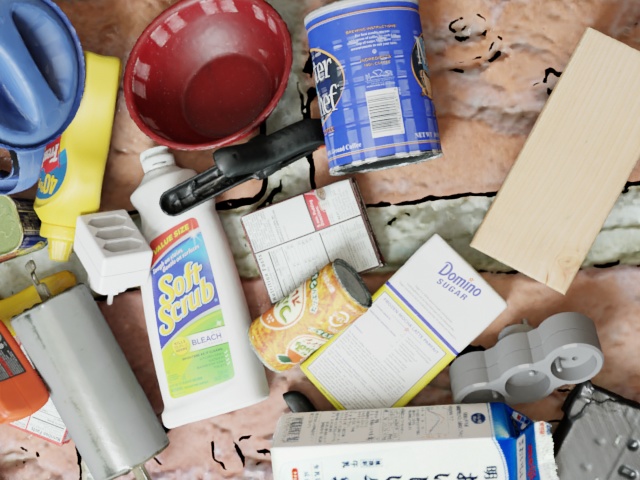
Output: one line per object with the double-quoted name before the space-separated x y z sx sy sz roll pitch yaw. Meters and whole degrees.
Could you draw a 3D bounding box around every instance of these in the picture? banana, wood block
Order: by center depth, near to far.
"wood block" 0.218 -0.066 0.924 0.091 0.090 0.206 28 94 7
"banana" -0.327 0.068 1.018 0.198 0.037 0.069 -3 108 5

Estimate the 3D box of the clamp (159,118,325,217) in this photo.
"clamp" -0.052 -0.074 0.933 0.171 0.120 0.039 -30 95 -29

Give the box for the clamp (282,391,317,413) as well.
"clamp" 0.036 0.234 0.974 0.210 0.036 0.164 10 90 9

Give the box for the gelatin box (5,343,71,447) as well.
"gelatin box" -0.261 0.142 1.018 0.073 0.030 0.089 20 91 6

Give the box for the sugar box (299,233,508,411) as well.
"sugar box" 0.075 0.086 0.965 0.176 0.048 0.093 -44 85 3

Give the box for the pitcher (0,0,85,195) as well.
"pitcher" -0.334 -0.136 0.945 0.243 0.144 0.149 4 63 36

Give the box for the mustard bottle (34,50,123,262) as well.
"mustard bottle" -0.227 -0.075 0.984 0.058 0.096 0.191 7 93 -32

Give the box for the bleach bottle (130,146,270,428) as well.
"bleach bottle" -0.126 0.038 0.985 0.103 0.068 0.251 -18 84 11

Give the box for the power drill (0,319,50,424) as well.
"power drill" -0.317 0.171 0.970 0.184 0.057 0.188 52 126 11

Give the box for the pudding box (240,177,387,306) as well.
"pudding box" -0.006 0.001 0.980 0.113 0.039 0.090 -20 89 9

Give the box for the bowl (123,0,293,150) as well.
"bowl" -0.094 -0.144 0.969 0.162 0.055 0.162 -6 68 15

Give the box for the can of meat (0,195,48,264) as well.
"can of meat" -0.311 -0.005 0.998 0.102 0.084 0.057 -18 88 7

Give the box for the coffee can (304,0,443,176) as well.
"coffee can" 0.047 -0.135 0.940 0.103 0.102 0.140 -9 89 7
